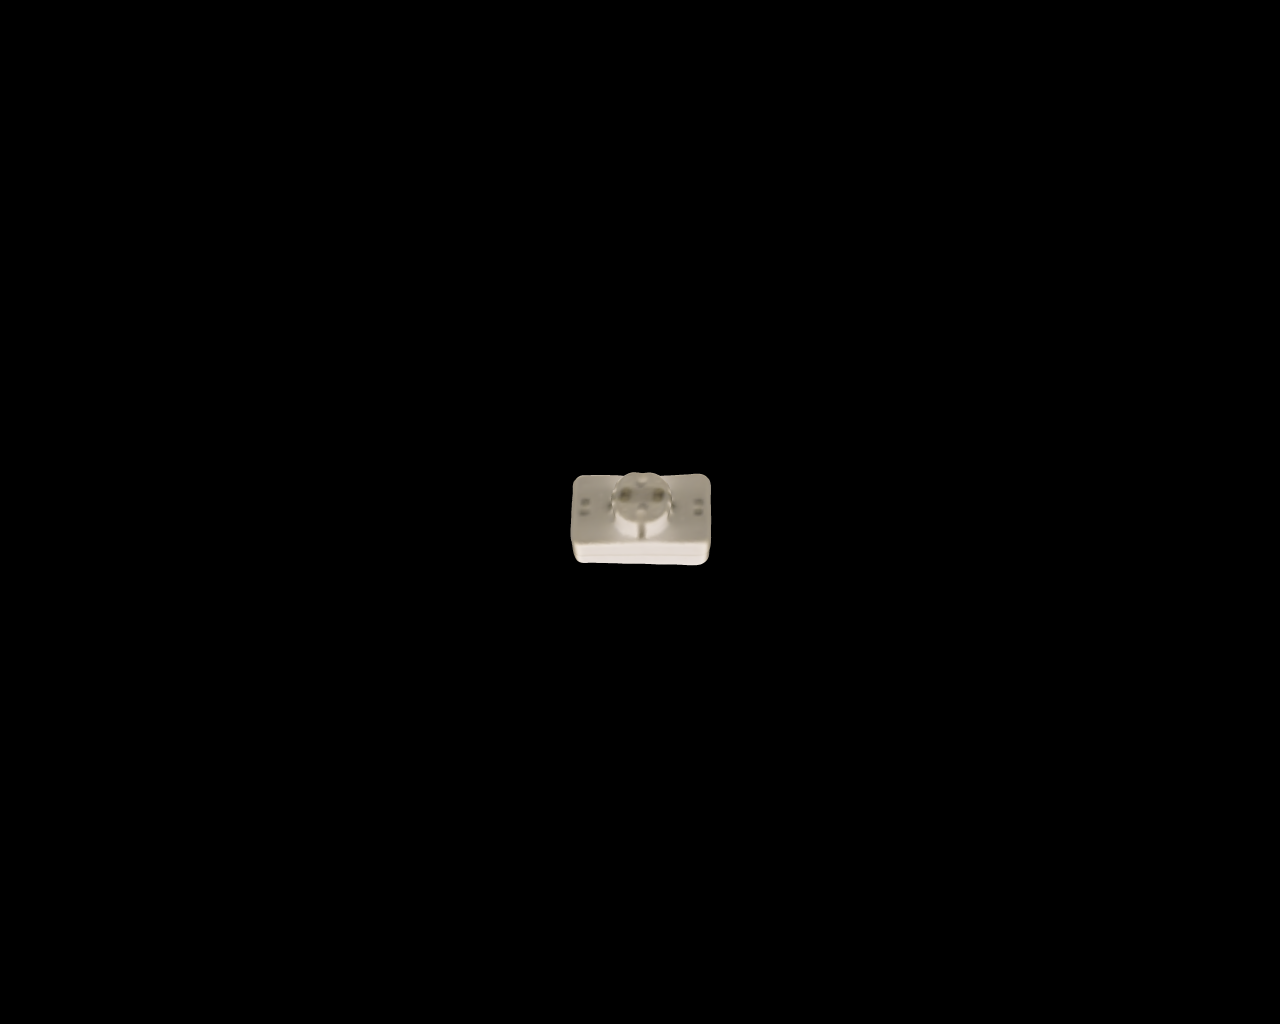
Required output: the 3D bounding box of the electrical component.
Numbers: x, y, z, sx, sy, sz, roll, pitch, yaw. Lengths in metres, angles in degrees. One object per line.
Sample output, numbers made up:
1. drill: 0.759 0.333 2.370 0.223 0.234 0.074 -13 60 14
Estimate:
1. electrical component: 0.001 -0.003 0.650 0.083 0.047 0.075 0 -23 0
